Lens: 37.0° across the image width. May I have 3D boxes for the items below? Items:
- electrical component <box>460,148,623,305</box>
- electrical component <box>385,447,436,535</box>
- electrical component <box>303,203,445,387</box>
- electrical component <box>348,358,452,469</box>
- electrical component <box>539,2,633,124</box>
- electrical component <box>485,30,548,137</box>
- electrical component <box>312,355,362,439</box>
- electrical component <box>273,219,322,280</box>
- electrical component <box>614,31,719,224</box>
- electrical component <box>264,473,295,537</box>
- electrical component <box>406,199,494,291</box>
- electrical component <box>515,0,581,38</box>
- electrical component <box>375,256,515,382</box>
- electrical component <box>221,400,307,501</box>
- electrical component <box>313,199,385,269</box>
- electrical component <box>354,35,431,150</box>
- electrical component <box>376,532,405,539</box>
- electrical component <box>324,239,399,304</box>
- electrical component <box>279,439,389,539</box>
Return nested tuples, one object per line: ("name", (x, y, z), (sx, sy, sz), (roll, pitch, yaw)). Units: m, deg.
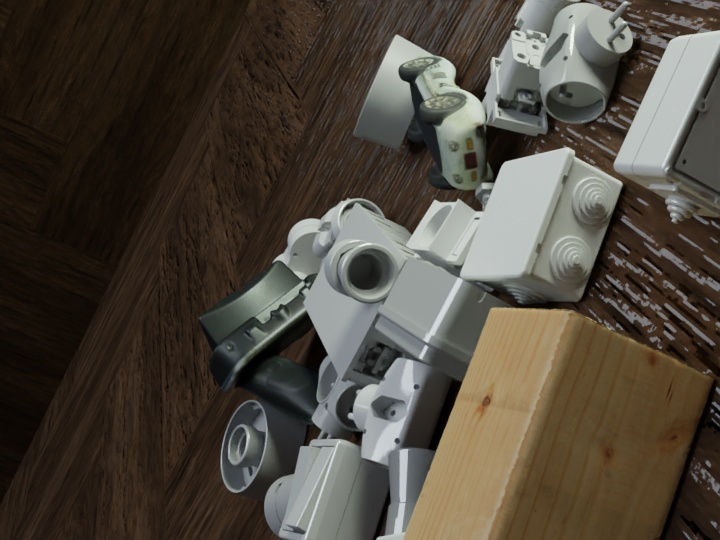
("electrical component", (0.119, -0.026, 0.704), (0.099, 0.048, 0.100), (-68, 18, -9))
("electrical component", (0.037, 0.156, 0.715), (0.044, 0.044, 0.065), (-37, 38, 55))
("electrical component", (0.017, 0.023, 0.904), (0.105, 0.060, 0.186), (-62, 18, 10))
("electrical component", (0.022, 0.105, 0.790), (0.079, 0.043, 0.077), (7, 72, 46))
("electrical component", (0.163, -0.155, 0.750), (0.079, 0.043, 0.077), (132, 156, -55))
("electrical component", (0.125, -0.144, 0.822), (0.081, 0.042, 0.063), (-86, 10, -45))
("electrical component", (-0.015, 0.115, 0.902), (0.079, 0.044, 0.077), (-62, 18, 10))
("electrical component", (-0.070, 0.017, 1.165), (0.138, 0.052, 0.073), (-59, 20, 19))
("electrical component", (0.181, -0.069, 0.567), (0.096, 0.062, 0.061), (-65, 18, 0))
("electrical component", (-0.043, 0.189, 0.869), (0.047, 0.055, 0.055), (-33, 37, 52))
("electrical component", (0.076, -0.017, 0.784), (0.042, 0.064, 0.081), (-58, 17, -7))
("electrical component", (0.151, -0.212, 0.870), (0.040, 0.040, 0.046), (-85, 21, -45))
("electrical component", (0.065, 0.038, 0.724), (0.057, 0.078, 0.113), (-62, 18, 0))
("electrical component", (-0.091, 0.174, 1.043), (0.099, 0.064, 0.099), (-33, 49, 47))
("electrical component", (-0.008, -0.036, 1.056), (0.057, 0.058, 0.078), (-38, 32, 59))
("electrical component", (0.042, -0.171, 1.067), (0.108, 0.060, 0.108), (-156, 90, -90))
("electrical component", (0.048, 0.165, 0.630), (0.047, 0.066, 0.076), (-34, 36, 58))
("electrical component", (0.000, 0.000, 0.807), (0.045, 0.045, 0.055), (-66, 18, -2))
("electrical component", (-0.022, 0.179, 0.812), (0.062, 0.061, 0.096), (-21, 47, 65))
